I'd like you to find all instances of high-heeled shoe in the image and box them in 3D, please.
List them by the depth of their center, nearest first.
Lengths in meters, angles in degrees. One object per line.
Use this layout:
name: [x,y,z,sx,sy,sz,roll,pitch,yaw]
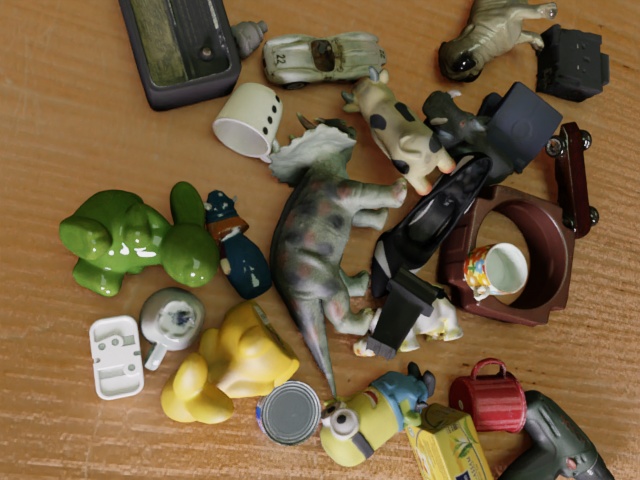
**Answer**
high-heeled shoe: [0.166,-0.020,0.788,0.086,0.145,0.248,34,72,-12]

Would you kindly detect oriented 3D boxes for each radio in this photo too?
radio: [-0.198,-0.303,0.733,0.131,0.073,0.229,-15,89,-20]

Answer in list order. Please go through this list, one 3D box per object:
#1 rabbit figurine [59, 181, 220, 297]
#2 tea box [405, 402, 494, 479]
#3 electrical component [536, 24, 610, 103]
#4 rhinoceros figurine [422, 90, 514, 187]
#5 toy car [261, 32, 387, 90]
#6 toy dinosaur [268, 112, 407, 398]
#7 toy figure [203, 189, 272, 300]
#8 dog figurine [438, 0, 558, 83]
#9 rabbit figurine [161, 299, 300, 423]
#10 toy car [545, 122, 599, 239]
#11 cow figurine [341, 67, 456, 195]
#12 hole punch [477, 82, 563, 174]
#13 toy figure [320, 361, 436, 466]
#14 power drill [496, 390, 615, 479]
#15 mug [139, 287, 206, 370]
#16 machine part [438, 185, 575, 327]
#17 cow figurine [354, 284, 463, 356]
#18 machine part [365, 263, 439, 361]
rabbit figurine: [-0.198,0.007,0.663,0.170,0.121,0.159,17,38,8]
tea box: [0.194,0.334,0.778,0.068,0.098,0.169,-19,91,-20]
electrical component: [0.465,-0.319,0.981,0.134,0.058,0.115,5,83,-19]
rhinoceros figurine: [0.226,-0.153,0.842,0.190,0.112,0.073,40,74,-23]
toy car: [0.011,-0.273,0.813,0.202,0.056,0.073,-10,86,-20]
toy dinosaur: [-0.003,0.003,0.747,0.192,0.131,0.404,16,82,-4]
toy figure: [-0.118,0.004,0.723,0.058,0.064,0.154,-33,74,16]
dog figurine: [0.267,-0.364,0.904,0.191,0.121,0.172,-22,57,-4]
rabbit figurine: [-0.123,0.170,0.666,0.173,0.162,0.122,-34,93,2]
toy car: [0.434,-0.101,0.933,0.089,0.053,0.202,-17,100,-28]
cow figurine: [0.105,-0.168,0.788,0.085,0.127,0.195,-38,52,11]
hole punch: [0.325,-0.188,0.899,0.142,0.092,0.116,32,78,-17]
toy figure: [0.084,0.246,0.760,0.180,0.082,0.089,-23,89,-23]
power drill: [0.356,0.370,0.833,0.207,0.086,0.232,-36,93,-22]
mug: [-0.188,0.107,0.666,0.081,0.107,0.109,33,72,-12]
machine part: [0.297,0.027,0.861,0.201,0.087,0.201,16,78,-16]
cow figurine: [0.122,0.117,0.796,0.167,0.068,0.098,-8,81,-23]
machine part: [0.111,0.102,0.743,0.084,0.039,0.139,41,60,-4]
